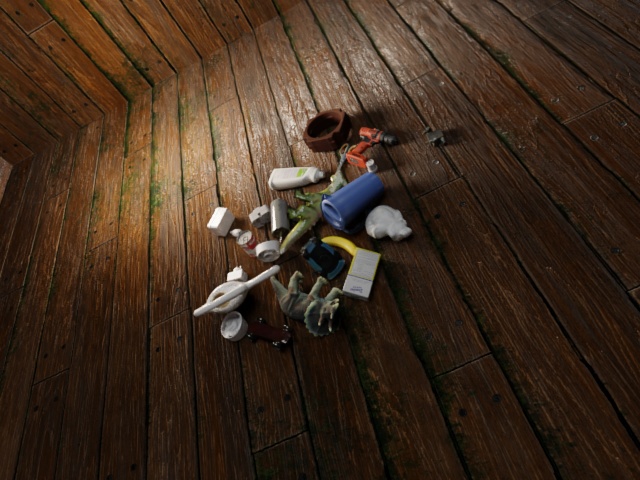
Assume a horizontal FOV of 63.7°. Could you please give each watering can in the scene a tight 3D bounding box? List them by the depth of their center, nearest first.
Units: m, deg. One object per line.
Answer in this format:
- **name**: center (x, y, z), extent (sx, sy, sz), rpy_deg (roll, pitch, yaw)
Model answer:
- **watering can**: center (-0.308, 0.194, 1.921), extent (0.350, 0.104, 0.223), rpy_deg (-29, 0, -13)

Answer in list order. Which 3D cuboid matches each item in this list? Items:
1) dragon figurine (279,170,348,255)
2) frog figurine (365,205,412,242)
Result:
- **dragon figurine**: center (0.006, -0.102, 2.033), extent (0.243, 0.120, 0.418), rpy_deg (8, 63, 18)
- **frog figurine**: center (0.246, -0.053, 1.854), extent (0.139, 0.120, 0.161), rpy_deg (-29, 30, -21)
